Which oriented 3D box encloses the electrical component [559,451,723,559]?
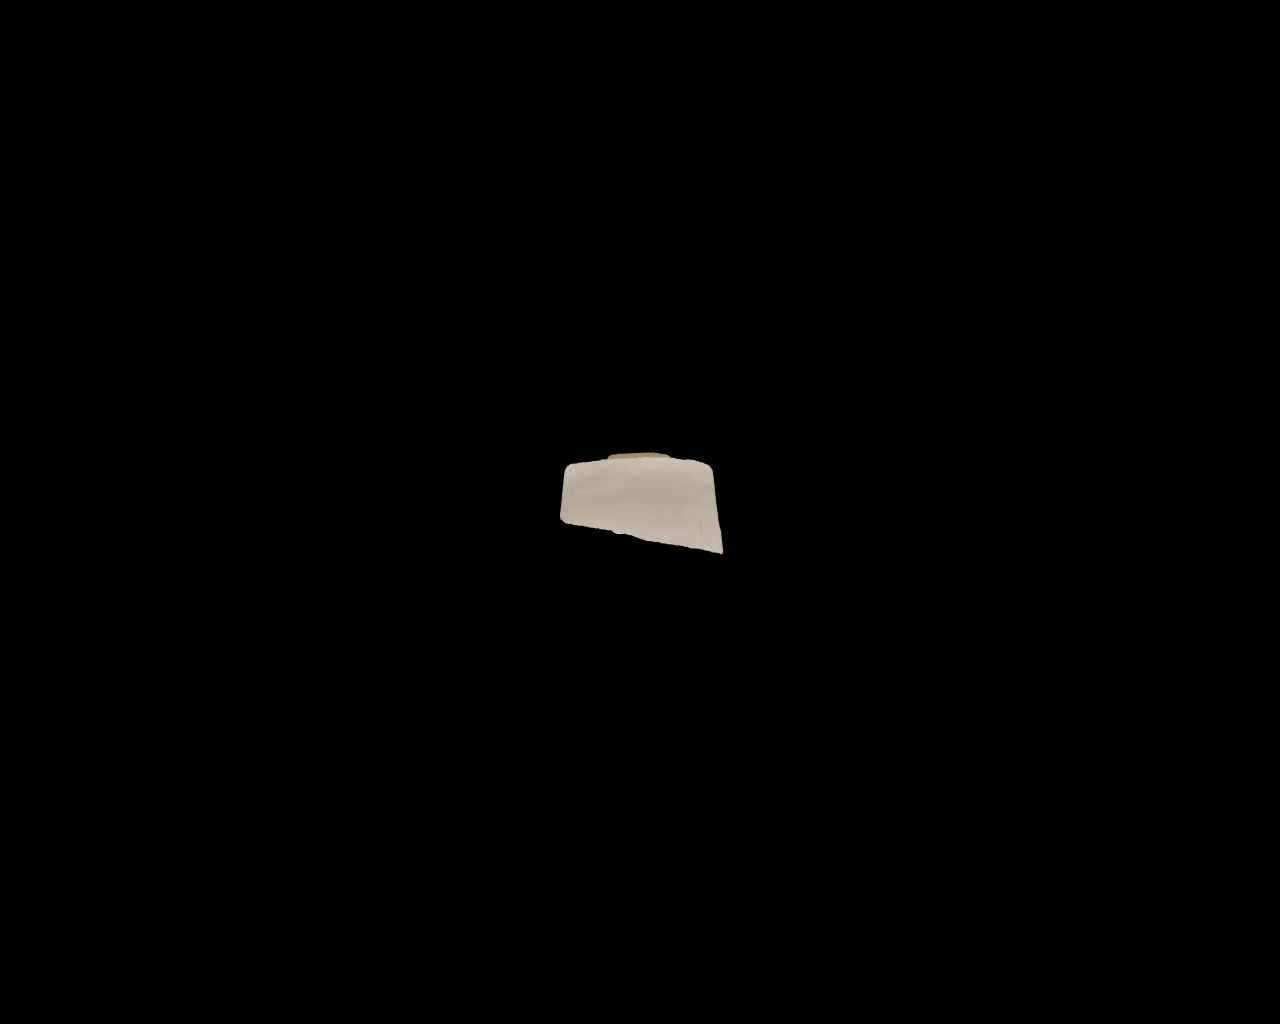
[{"bbox_3d":[0.001,-0.003,0.650,0.099,0.064,0.099,0,-7,0],"label":"electrical component"}]
